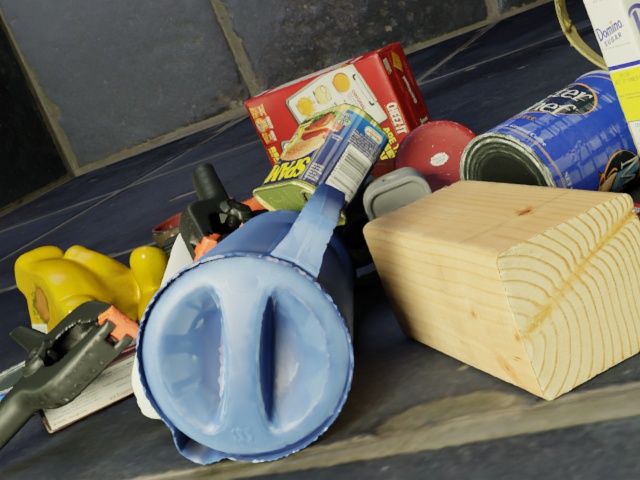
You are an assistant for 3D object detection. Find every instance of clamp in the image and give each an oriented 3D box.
[{"bbox_3d":[-0.067,-0.014,0.938,0.120,0.039,0.171,16,26,-3],"label":"clamp"},{"bbox_3d":[-0.217,0.097,0.857,0.210,0.036,0.164,-35,29,30],"label":"clamp"}]

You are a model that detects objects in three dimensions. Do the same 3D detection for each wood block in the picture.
[{"bbox_3d":[0.114,0.021,0.679,0.090,0.090,0.206,-25,12,-14],"label":"wood block"}]

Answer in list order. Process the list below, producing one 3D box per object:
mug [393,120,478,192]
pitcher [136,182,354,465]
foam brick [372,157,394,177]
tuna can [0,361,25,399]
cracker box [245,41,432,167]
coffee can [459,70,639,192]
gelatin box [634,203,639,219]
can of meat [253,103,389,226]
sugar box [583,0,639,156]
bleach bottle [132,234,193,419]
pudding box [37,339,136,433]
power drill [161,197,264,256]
[{"bbox_3d":[0.118,-0.048,0.941,0.093,0.117,0.081,-50,-18,-5],"label":"mug"},{"bbox_3d":[-0.031,0.041,0.752,0.149,0.145,0.242,-18,10,8],"label":"pitcher"},{"bbox_3d":[0.090,-0.063,1.153,0.051,0.053,0.078,-13,10,-18],"label":"foam brick"},{"bbox_3d":[-0.275,0.139,1.009,0.086,0.034,0.086,-22,12,5],"label":"tuna can"},{"bbox_3d":[0.032,-0.136,1.334,0.214,0.164,0.072,-14,17,37],"label":"cracker box"},{"bbox_3d":[0.199,-0.067,0.874,0.140,0.103,0.103,-30,14,-30],"label":"coffee can"},{"bbox_3d":[0.188,0.003,0.767,0.089,0.030,0.073,-27,14,-17],"label":"gelatin box"},{"bbox_3d":[0.002,-0.060,0.877,0.084,0.057,0.102,-59,22,-17],"label":"can of meat"},{"bbox_3d":[0.274,-0.126,0.817,0.093,0.176,0.048,-28,13,-23],"label":"sugar box"},{"bbox_3d":[-0.110,0.076,0.873,0.068,0.102,0.250,5,22,1],"label":"bleach bottle"},{"bbox_3d":[-0.198,0.120,0.940,0.113,0.039,0.090,-27,14,-16],"label":"pudding box"},{"bbox_3d":[-0.075,-0.022,1.237,0.185,0.057,0.187,-20,5,24],"label":"power drill"}]
